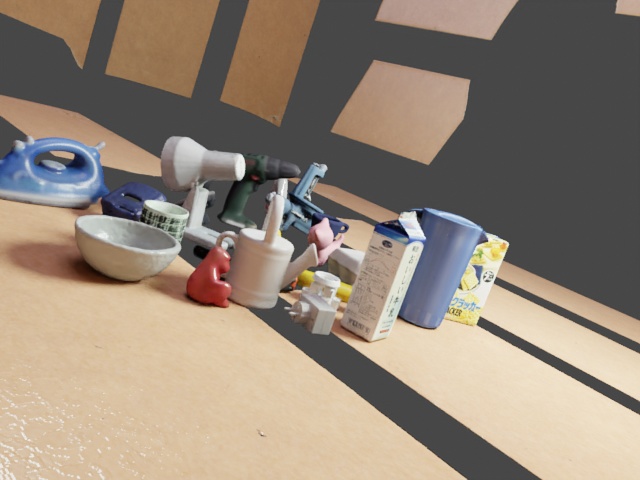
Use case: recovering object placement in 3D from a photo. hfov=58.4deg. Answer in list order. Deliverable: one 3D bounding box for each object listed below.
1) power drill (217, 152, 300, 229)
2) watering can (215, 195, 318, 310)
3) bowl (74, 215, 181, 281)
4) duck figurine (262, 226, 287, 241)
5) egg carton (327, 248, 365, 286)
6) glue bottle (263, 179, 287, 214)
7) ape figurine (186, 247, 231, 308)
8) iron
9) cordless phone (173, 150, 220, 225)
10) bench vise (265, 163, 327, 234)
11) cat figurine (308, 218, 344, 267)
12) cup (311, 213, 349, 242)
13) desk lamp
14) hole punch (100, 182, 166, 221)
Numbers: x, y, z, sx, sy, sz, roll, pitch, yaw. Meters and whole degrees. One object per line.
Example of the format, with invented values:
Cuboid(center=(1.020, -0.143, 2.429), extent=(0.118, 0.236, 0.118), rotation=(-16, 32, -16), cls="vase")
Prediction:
Cuboid(center=(-0.188, -0.136, 1.544), extent=(0.229, 0.208, 0.075), rotation=(19, 11, 2), cls="power drill")
Cuboid(center=(-0.090, 0.016, 1.006), extent=(0.173, 0.194, 0.100), rotation=(12, 13, -31), cls="watering can")
Cuboid(center=(-0.314, 0.021, 0.919), extent=(0.167, 0.075, 0.167), rotation=(18, 11, -3), cls="bowl")
Cuboid(center=(-0.122, 0.008, 1.275), extent=(0.104, 0.086, 0.077), rotation=(18, 11, -3), cls="duck figurine")
Cuboid(center=(0.090, 0.071, 1.368), extent=(0.108, 0.069, 0.149), rotation=(10, 14, -39), cls="egg carton")
Cuboid(center=(-0.132, -0.161, 1.854), extent=(0.037, 0.173, 0.077), rotation=(9, 14, -40), cls="glue bottle")
Cuboid(center=(-0.174, 0.056, 0.937), extent=(0.076, 0.092, 0.077), rotation=(16, 11, -17), cls="ape figurine")
Cuboid(center=(-0.555, -0.151, 1.175), extent=(0.118, 0.141, 0.259), rotation=(25, 13, 29), cls="iron")
Cuboid(center=(-0.301, -0.133, 1.405), extent=(0.094, 0.185, 0.147), rotation=(19, 11, -1), cls="cordless phone")
Cuboid(center=(-0.056, -0.127, 1.694), extent=(0.121, 0.220, 0.208), rotation=(25, 12, 28), cls="bench vise")
Cuboid(center=(0.013, 0.005, 1.433), extent=(0.128, 0.118, 0.067), rotation=(8, 15, -45), cls="cat figurine")
Cuboid(center=(0.020, -0.017, 1.615), extent=(0.118, 0.095, 0.091), rotation=(13, 13, -29), cls="cup")
Cuboid(center=(-0.261, -0.108, 1.271), extent=(0.203, 0.213, 0.118), rotation=(21, 11, 9), cls="desk lamp")
Cuboid(center=(-0.387, -0.068, 1.186), extent=(0.108, 0.091, 0.101), rotation=(22, 11, 15), cls="hole punch")
